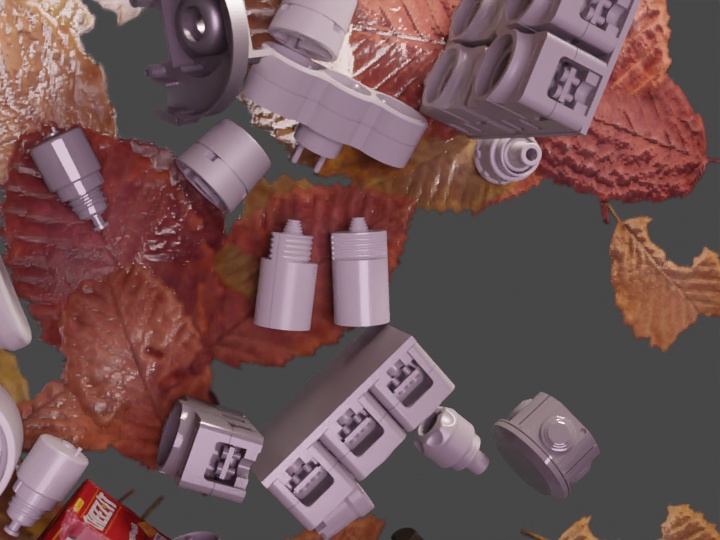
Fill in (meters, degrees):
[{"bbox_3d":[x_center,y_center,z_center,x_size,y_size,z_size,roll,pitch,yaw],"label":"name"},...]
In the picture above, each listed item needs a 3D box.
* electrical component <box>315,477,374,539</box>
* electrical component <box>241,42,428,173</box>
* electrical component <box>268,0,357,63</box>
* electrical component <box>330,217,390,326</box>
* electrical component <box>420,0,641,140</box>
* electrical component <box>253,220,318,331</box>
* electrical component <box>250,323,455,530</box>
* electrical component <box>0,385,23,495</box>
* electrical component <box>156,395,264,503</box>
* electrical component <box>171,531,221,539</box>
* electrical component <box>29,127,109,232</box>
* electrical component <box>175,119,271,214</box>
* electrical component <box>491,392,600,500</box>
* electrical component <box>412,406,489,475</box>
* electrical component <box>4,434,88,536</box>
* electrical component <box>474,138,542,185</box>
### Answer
[{"bbox_3d":[-0.019,0.184,0.844,0.046,0.040,0.040,-38,105,-5],"label":"electrical component"},{"bbox_3d":[-0.026,-0.108,0.805,0.138,0.052,0.073,23,110,-18],"label":"electrical component"},{"bbox_3d":[-0.033,-0.187,0.793,0.055,0.055,0.047,24,84,-18],"label":"electrical component"},{"bbox_3d":[0.000,0.000,0.828,0.043,0.043,0.081,-4,97,-17],"label":"electrical component"},{"bbox_3d":[0.111,-0.155,0.771,0.060,0.186,0.105,23,89,-18],"label":"electrical component"},{"bbox_3d":[-0.054,0.002,0.811,0.043,0.043,0.081,6,94,-18],"label":"electrical component"},{"bbox_3d":[-0.009,0.116,0.812,0.150,0.089,0.061,-44,106,-9],"label":"electrical component"},{"bbox_3d":[-0.289,0.124,0.741,0.108,0.060,0.108,-2,96,-17],"label":"electrical component"},{"bbox_3d":[-0.112,0.127,0.781,0.056,0.089,0.050,20,90,-18],"label":"electrical component"},{"bbox_3d":[-0.104,0.239,0.820,0.079,0.043,0.077,-11,99,-16],"label":"electrical component"},{"bbox_3d":[-0.201,-0.064,0.760,0.040,0.040,0.078,-28,103,-13],"label":"electrical component"},{"bbox_3d":[-0.098,-0.077,0.784,0.047,0.055,0.055,-47,106,-12],"label":"electrical component"},{"bbox_3d":[0.150,0.142,0.871,0.051,0.080,0.080,-40,106,-15],"label":"electrical component"},{"bbox_3d":[0.077,0.141,0.866,0.062,0.043,0.043,39,84,-18],"label":"electrical component"},{"bbox_3d":[-0.229,0.155,0.774,0.040,0.040,0.078,34,86,-18],"label":"electrical component"},{"bbox_3d":[0.121,-0.091,0.846,0.048,0.062,0.048,-2,96,-17],"label":"electrical component"}]
